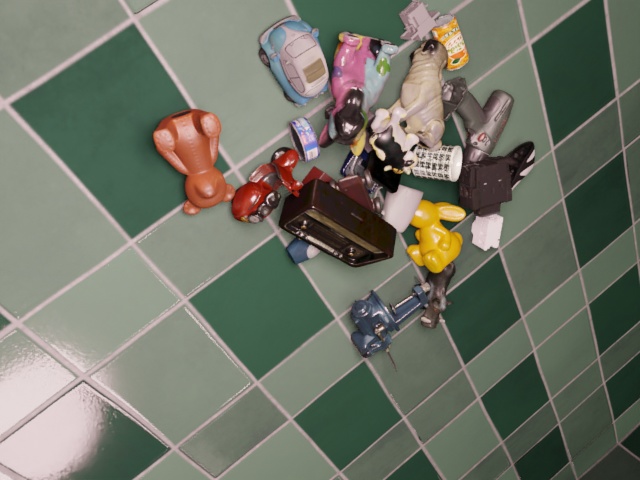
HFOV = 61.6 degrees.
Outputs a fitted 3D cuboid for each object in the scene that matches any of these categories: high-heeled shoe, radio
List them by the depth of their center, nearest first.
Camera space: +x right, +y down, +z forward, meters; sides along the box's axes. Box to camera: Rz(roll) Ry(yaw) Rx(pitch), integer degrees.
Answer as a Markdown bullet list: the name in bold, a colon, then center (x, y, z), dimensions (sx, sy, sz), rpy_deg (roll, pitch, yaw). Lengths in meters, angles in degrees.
- **radio**: center (0.036, -0.027, 1.105), dimensions (0.229, 0.131, 0.073), rpy_deg (31, 57, -28)
- **high-heeled shoe**: center (0.449, -0.163, 1.344), dimensions (0.249, 0.086, 0.145), rpy_deg (-21, 140, -37)

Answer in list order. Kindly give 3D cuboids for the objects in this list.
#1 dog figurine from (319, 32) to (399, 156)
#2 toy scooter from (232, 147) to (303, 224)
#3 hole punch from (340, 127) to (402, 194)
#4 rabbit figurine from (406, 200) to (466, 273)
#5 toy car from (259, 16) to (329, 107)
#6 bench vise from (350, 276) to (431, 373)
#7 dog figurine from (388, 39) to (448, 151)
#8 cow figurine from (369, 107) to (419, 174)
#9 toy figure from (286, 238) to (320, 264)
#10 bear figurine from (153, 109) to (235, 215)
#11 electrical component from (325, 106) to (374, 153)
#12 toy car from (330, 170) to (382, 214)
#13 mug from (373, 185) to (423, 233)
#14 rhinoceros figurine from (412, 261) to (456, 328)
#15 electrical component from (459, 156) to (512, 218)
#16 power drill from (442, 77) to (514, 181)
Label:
- **dog figurine**: center (0.063, -0.278, 1.033), dimensions (0.108, 0.192, 0.219), rpy_deg (13, 113, -7)
- **toy scooter**: center (-0.095, -0.097, 1.057), dimensions (0.184, 0.135, 0.075), rpy_deg (-49, 128, 2)
- **hole punch**: center (0.119, -0.168, 1.182), dimensions (0.142, 0.092, 0.116), rpy_deg (30, 69, -33)
- **rabbit figurine**: center (0.277, -0.029, 1.312), dimensions (0.162, 0.122, 0.173), rpy_deg (-35, 107, -1)
- **toy car**: center (-0.035, -0.324, 0.998), dimensions (0.109, 0.103, 0.161), rpy_deg (-33, 123, -10)
- **bench vise**: center (0.184, 0.195, 1.365), dimensions (0.241, 0.129, 0.223), rpy_deg (-34, 125, -1)
- **dog figurine**: center (0.238, -0.306, 1.146), dimensions (0.172, 0.121, 0.190), rpy_deg (33, 94, -37)
- **cow figurine**: center (0.153, -0.182, 1.094), dimensions (0.167, 0.068, 0.098), rpy_deg (51, 56, -46)
- **toy figure**: center (-0.003, -0.004, 1.205), dimensions (0.154, 0.058, 0.064), rpy_deg (-34, 164, -12)
- **bear figurine**: center (-0.222, -0.132, 0.977), dimensions (0.120, 0.132, 0.195), rpy_deg (-19, 115, -12)
- **electrical component**: center (0.072, -0.235, 1.097), dimensions (0.075, 0.047, 0.119), rpy_deg (-35, 82, -8)
- **toy car**: center (0.077, -0.095, 1.142), dimensions (0.089, 0.053, 0.202), rpy_deg (-13, 156, 11)
- **mug**: center (0.174, -0.076, 1.242), dimensions (0.109, 0.081, 0.107), rpy_deg (13, 97, -16)
- **rhinoceros figurine**: center (0.306, 0.136, 1.408), dimensions (0.073, 0.112, 0.190), rpy_deg (9, 101, -34)
- **electrical component**: center (0.393, -0.124, 1.272), dimensions (0.115, 0.058, 0.134), rpy_deg (-15, 111, -14)
- **power drill**: center (0.345, -0.263, 1.253), dimensions (0.207, 0.086, 0.232), rpy_deg (26, 100, -31)
